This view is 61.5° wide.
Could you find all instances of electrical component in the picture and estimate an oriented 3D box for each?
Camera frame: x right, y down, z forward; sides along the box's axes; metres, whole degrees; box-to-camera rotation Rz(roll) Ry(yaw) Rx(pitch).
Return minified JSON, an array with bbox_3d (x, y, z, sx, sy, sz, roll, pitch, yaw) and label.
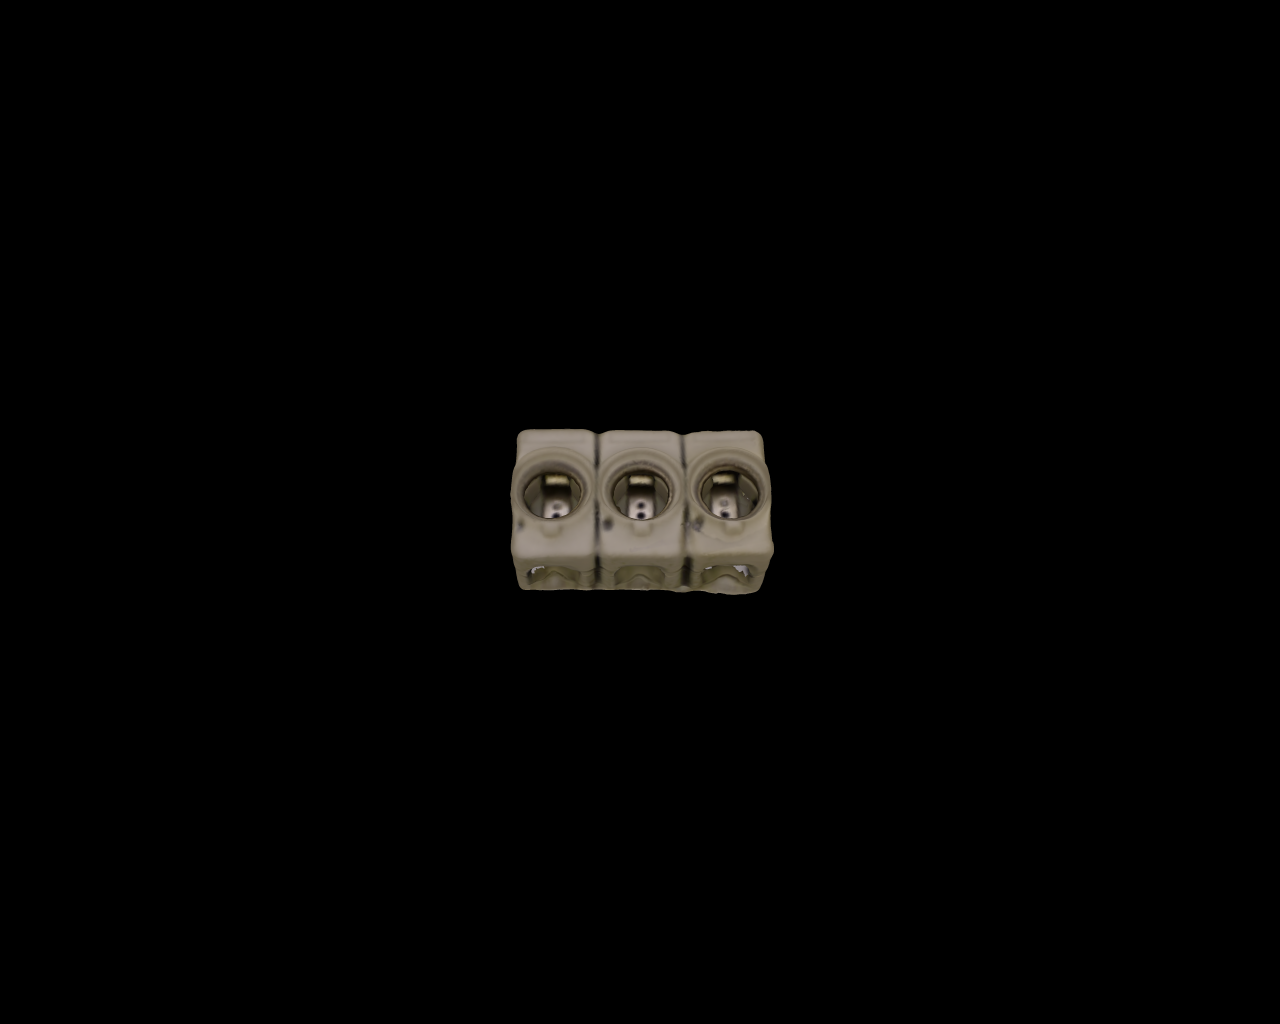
[{"bbox_3d":[0.001,-0.003,0.650,0.150,0.089,0.061,0,-28,0],"label":"electrical component"}]
